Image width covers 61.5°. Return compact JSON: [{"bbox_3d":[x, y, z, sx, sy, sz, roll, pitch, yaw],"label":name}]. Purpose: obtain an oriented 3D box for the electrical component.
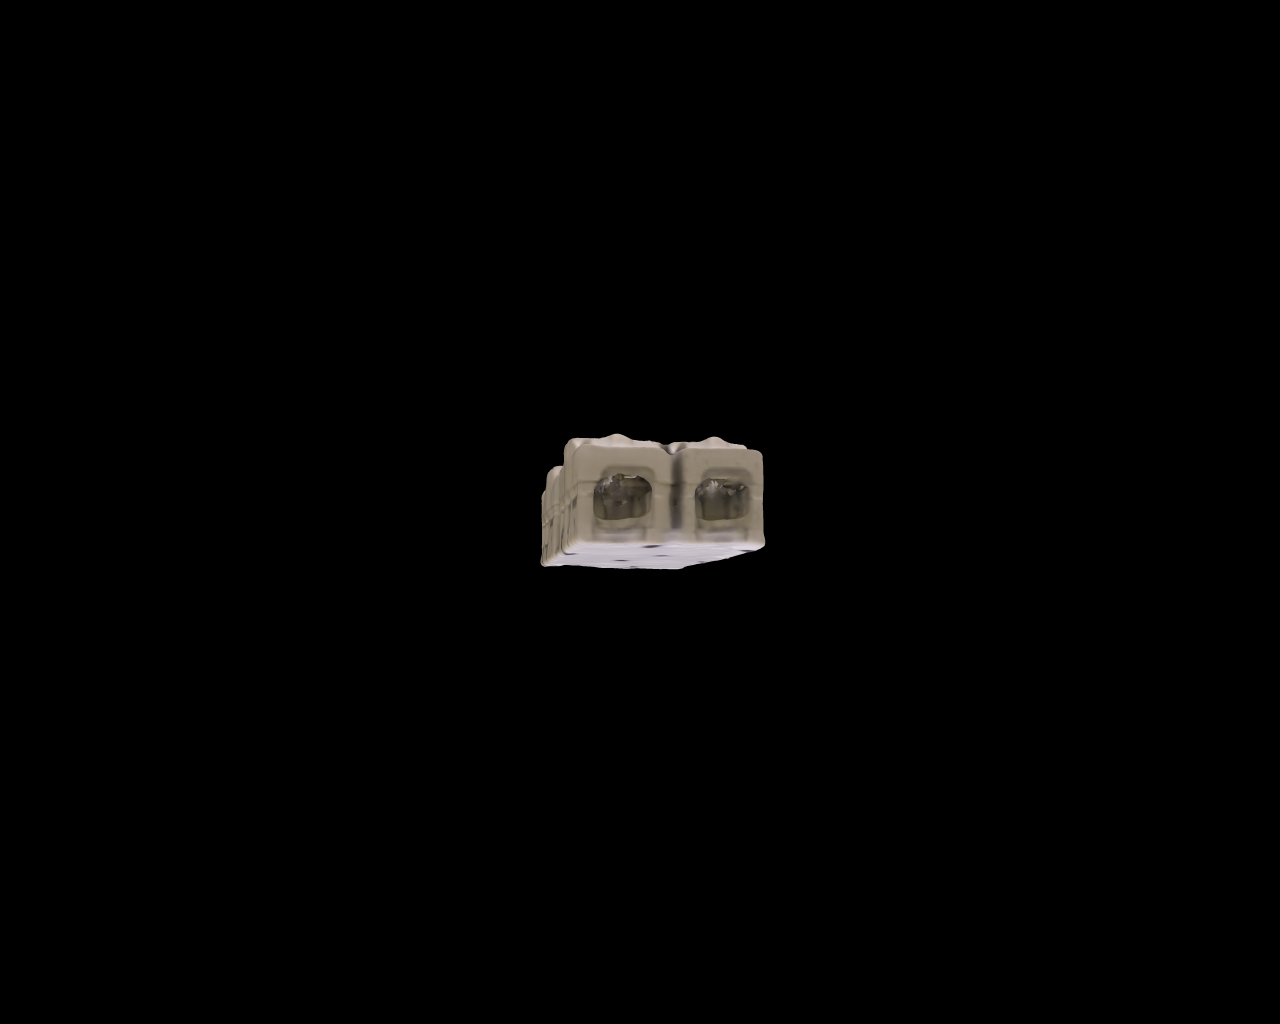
[{"bbox_3d":[0.001,-0.003,0.650,0.105,0.060,0.186,1,-7,-11],"label":"electrical component"}]
